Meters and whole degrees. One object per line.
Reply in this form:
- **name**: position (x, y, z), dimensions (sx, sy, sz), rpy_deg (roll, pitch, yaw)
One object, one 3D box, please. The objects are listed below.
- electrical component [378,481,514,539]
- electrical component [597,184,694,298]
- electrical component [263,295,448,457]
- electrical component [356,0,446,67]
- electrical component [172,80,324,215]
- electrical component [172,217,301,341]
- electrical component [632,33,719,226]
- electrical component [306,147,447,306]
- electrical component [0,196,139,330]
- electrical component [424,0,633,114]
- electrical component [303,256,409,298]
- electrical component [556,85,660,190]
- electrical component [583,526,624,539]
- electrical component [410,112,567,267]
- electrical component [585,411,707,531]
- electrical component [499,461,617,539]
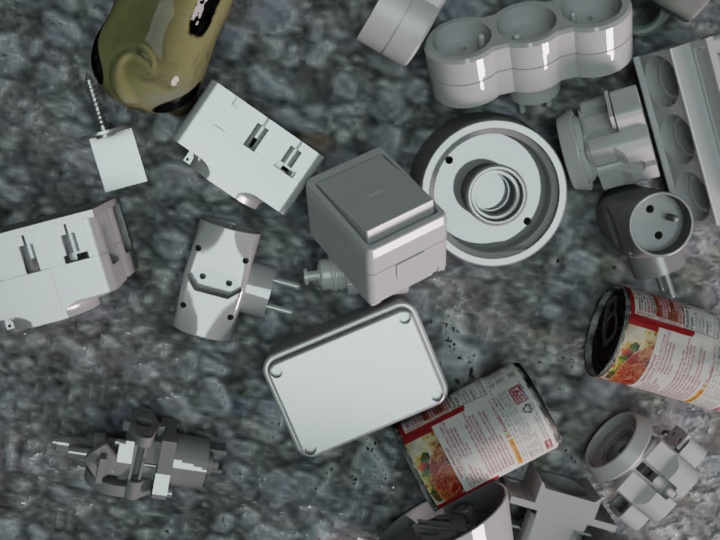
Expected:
- **electrical component**: position (0.061, 0.191, 0.753), dimensions (0.099, 0.099, 0.064), rpy_deg (-16, 105, -1)
- **electrical component**: position (0.201, -0.019, 0.741), dimensions (0.043, 0.077, 0.079), rpy_deg (-21, 99, 0)
- **electrical component**: position (-0.004, 0.073, 0.751), dimensions (0.113, 0.057, 0.078), rpy_deg (-23, 99, 0)
- **electrical component**: position (0.033, -0.213, 0.714), dimensions (0.074, 0.052, 0.138), rpy_deg (29, 95, -7)
- **electrical component**: position (-0.077, -0.079, 0.728), dimensions (0.089, 0.050, 0.055), rpy_deg (34, 94, -8)
- **electrical component**: position (-0.082, 0.010, 0.744), dimensions (0.079, 0.043, 0.077), rpy_deg (15, 97, -5)
- **electrical component**: position (0.240, -0.098, 0.735), dimensions (0.063, 0.079, 0.121), rpy_deg (-21, 99, -17)
- **electrical component**: position (0.007, -0.037, 0.711), dimensions (0.062, 0.096, 0.061), rpy_deg (-26, 142, -19)
- **electrical component**: position (-0.247, 0.009, 0.701), dimensions (0.186, 0.105, 0.060), rpy_deg (-15, 99, -1)
- **electrical component**: position (0.117, -0.138, 0.732), dimensions (0.138, 0.052, 0.073), rpy_deg (-13, 135, 3)
- **electrical component**: position (0.000, 0.000, 0.749), dimensions (0.078, 0.040, 0.040), rpy_deg (-7, 99, -3)
- **electrical component**: position (0.168, -0.087, 0.734), dimensions (0.057, 0.078, 0.058), rpy_deg (-15, 56, 17)
- **electrical component**: position (0.202, 0.242, 0.787), dimensions (0.096, 0.061, 0.061), rpy_deg (28, 96, -7)
- **electrical component**: position (0.089, -0.053, 0.735), dimensions (0.108, 0.060, 0.108), rpy_deg (0, 99, -2)
- **electrical component**: position (0.201, 0.139, 0.775), dimensions (0.057, 0.058, 0.078), rpy_deg (40, 94, -11)
- **electrical component**: position (0.140, 0.181, 0.785), dimensions (0.081, 0.042, 0.063), rpy_deg (17, 100, -5)
